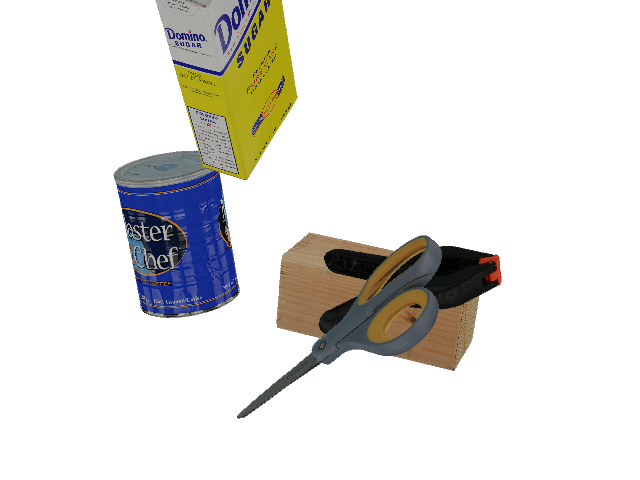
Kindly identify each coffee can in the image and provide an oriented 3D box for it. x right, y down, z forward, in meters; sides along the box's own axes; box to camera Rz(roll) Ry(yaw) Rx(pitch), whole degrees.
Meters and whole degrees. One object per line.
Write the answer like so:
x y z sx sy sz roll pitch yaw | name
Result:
-0.141 -0.008 1.057 0.103 0.140 0.103 -7 19 2 | coffee can

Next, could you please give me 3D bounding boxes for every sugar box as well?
-0.060 -0.134 0.747 0.048 0.093 0.176 19 -30 16 | sugar box

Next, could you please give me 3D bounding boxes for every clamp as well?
0.076 0.043 0.970 0.172 0.039 0.120 -5 38 17 | clamp

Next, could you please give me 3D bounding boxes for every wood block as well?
0.064 0.065 1.183 0.206 0.091 0.090 13 23 18 | wood block

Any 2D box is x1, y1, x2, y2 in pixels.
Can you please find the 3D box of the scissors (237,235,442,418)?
0.014 0.080 0.729 0.016 0.202 0.096 36 15 -25 | scissors
